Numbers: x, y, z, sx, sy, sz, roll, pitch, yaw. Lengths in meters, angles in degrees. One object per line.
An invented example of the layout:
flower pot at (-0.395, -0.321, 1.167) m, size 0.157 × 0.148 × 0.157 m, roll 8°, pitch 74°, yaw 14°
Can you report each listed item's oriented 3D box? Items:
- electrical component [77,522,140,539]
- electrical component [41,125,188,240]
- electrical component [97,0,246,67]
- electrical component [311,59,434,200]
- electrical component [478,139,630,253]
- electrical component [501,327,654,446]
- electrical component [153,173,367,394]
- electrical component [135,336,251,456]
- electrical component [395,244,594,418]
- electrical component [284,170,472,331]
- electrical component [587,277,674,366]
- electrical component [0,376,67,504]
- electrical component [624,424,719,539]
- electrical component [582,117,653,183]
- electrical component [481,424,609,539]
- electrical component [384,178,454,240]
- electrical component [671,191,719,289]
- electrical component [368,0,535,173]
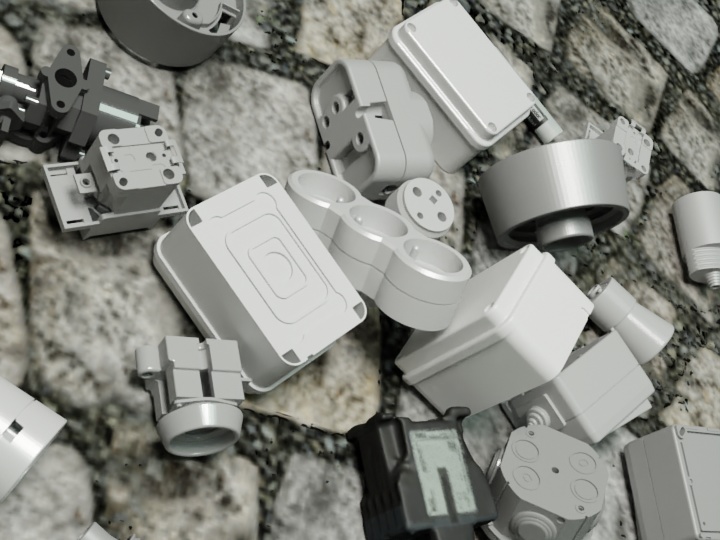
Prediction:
electrical component at (-0.118, 0.155, 0.544) m, size 0.062 × 0.043 × 0.043 m, roll 44°, pitch 49°, yaw -5°
electrical component at (-0.138, -0.053, 0.630) m, size 0.081 × 0.064 × 0.042 m, roll -13°, pitch 72°, yaw -37°
electrical component at (-0.124, -0.186, 0.712) m, size 0.099 × 0.064 × 0.099 m, roll 16°, pitch 58°, yaw -27°
electrical component at (0.012, -0.099, 0.763) m, size 0.059 × 0.054 × 0.095 m, roll -4°, pitch 68°, yaw -36°
electrical component at (0.146, -0.047, 0.794) m, size 0.108 × 0.108 × 0.060 m, roll 0°, pitch 72°, yaw -34°
electrical component at (0.150, 0.094, 0.746) m, size 0.096 × 0.062 × 0.061 m, roll -29°, pitch 84°, yaw -41°
electrical component at (-0.062, 0.009, 0.652) m, size 0.078 × 0.057 × 0.113 m, roll -33°, pitch 86°, yaw -41°
electrical component at (-0.092, 0.071, 0.606) m, size 0.066 × 0.048 × 0.055 m, roll 7°, pitch 54°, yaw -32°
electrical component at (0.085, 0.042, 0.697) m, size 0.057 × 0.113 × 0.078 m, roll 45°, pitch 49°, yaw -9°
electrical component at (0.000, 0.000, 0.689) m, size 0.138 × 0.073 × 0.052 m, roll 34°, pitch 29°, yaw 24°
electrical component at (0.203, 0.037, 0.827) m, size 0.065 × 0.044 × 0.044 m, roll 43°, pitch 49°, yaw -1°
electrical component at (-0.182, 0.083, 0.534) m, size 0.047 × 0.055 × 0.055 m, roll 39°, pitch 50°, yaw -6°
electrical component at (0.232, 0.164, 0.764) m, size 0.062 × 0.061 × 0.096 m, roll 10°, pitch 61°, yaw -30°
electrical component at (0.204, -0.088, 0.881) m, size 0.042 × 0.064 × 0.081 m, roll 33°, pitch 51°, yaw -17°
electrical component at (0.117, 0.143, 0.690) m, size 0.080 × 0.051 × 0.080 m, roll 10°, pitch 41°, yaw -9°
electrical component at (0.032, -0.033, 0.739) m, size 0.045 × 0.055 × 0.045 m, roll 16°, pitch 58°, yaw -27°
electrical component at (0.296, -0.022, 0.920) m, size 0.043 × 0.043 × 0.081 m, roll 12°, pitch 60°, yaw -29°
electrical component at (0.070, -0.142, 0.823) m, size 0.113 × 0.057 × 0.078 m, roll 51°, pitch 49°, yaw 0°
